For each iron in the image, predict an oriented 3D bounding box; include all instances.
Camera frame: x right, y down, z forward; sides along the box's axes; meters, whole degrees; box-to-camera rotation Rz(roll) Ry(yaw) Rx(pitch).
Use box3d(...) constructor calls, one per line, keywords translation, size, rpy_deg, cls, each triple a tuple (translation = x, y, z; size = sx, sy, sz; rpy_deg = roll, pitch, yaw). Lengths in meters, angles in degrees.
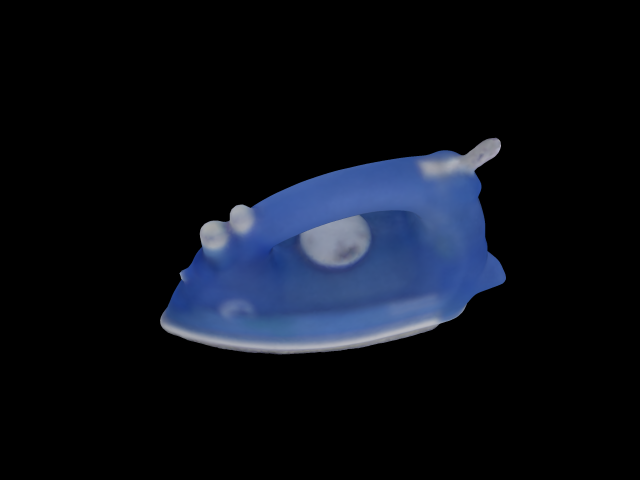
box3d(translation=(0.004, 0.001, 0.400), size=(0.258, 0.141, 0.118), rpy_deg=(-14, 57, -9), cls="iron")
